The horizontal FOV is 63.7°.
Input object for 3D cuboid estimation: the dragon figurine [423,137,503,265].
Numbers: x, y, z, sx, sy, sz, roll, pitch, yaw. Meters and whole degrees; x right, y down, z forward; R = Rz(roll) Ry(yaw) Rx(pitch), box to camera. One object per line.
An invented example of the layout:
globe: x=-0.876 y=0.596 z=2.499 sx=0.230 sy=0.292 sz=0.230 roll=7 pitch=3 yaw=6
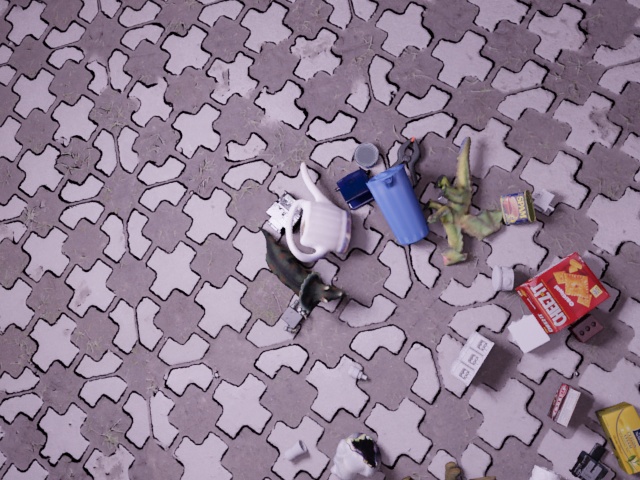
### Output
dragon figurine: x=0.485 y=-0.110 z=1.677 sx=0.242 sy=0.122 sz=0.411 roll=29 pitch=88 yaw=-4

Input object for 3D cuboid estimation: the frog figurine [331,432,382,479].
frog figurine: x=0.111 y=0.685 z=1.604 sx=0.138 sy=0.125 sz=0.156 roll=30 pitch=124 yaw=5

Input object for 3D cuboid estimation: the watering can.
watering can: x=0.005 y=-0.086 z=1.711 sx=0.224 sy=0.102 sz=0.354 roll=13 pitch=67 yaw=-14
